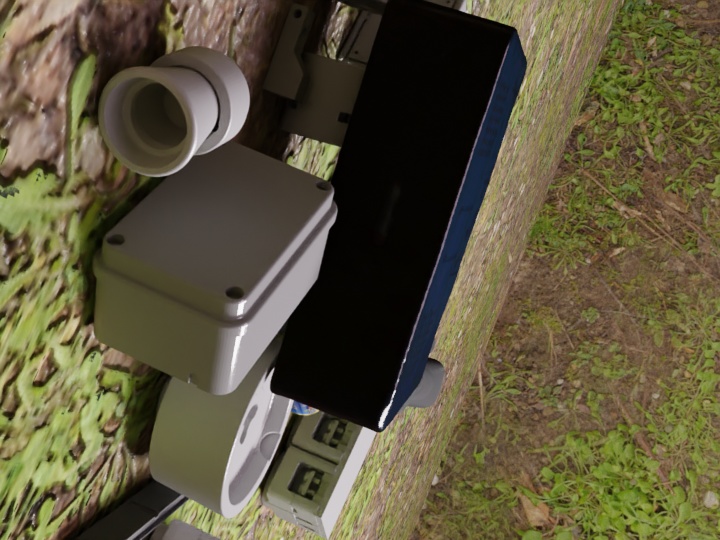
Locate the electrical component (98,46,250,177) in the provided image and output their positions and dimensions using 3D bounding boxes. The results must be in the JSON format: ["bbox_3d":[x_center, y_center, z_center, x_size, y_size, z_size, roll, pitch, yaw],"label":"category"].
[{"bbox_3d":[-0.076,-0.068,0.450,0.055,0.045,0.045,-47,156,-61],"label":"electrical component"}]

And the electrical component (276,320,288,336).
[{"bbox_3d":[-0.062,0.003,0.601,0.078,0.057,0.058,-7,117,-76],"label":"electrical component"}]

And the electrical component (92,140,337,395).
[{"bbox_3d":[-0.067,-0.006,0.513,0.113,0.078,0.057,-55,165,-49],"label":"electrical component"}]

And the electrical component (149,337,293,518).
[{"bbox_3d":[-0.084,0.083,0.628,0.108,0.060,0.108,19,90,-79],"label":"electrical component"}]

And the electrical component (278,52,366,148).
[{"bbox_3d":[-0.016,-0.100,0.638,0.055,0.055,0.047,-19,125,-75],"label":"electrical component"}]

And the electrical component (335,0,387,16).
[{"bbox_3d":[0.011,-0.177,0.626,0.055,0.055,0.047,-7,113,-76],"label":"electrical component"}]

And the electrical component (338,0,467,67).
[{"bbox_3d":[0.033,-0.155,0.736,0.061,0.062,0.096,80,33,-68],"label":"electrical component"}]

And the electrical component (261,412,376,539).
[{"bbox_3d":[-0.029,0.159,0.994,0.089,0.062,0.150,85,28,-64],"label":"electrical component"}]

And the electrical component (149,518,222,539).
[{"bbox_3d":[-0.117,0.211,0.718,0.096,0.061,0.061,104,11,-65],"label":"electrical component"}]
